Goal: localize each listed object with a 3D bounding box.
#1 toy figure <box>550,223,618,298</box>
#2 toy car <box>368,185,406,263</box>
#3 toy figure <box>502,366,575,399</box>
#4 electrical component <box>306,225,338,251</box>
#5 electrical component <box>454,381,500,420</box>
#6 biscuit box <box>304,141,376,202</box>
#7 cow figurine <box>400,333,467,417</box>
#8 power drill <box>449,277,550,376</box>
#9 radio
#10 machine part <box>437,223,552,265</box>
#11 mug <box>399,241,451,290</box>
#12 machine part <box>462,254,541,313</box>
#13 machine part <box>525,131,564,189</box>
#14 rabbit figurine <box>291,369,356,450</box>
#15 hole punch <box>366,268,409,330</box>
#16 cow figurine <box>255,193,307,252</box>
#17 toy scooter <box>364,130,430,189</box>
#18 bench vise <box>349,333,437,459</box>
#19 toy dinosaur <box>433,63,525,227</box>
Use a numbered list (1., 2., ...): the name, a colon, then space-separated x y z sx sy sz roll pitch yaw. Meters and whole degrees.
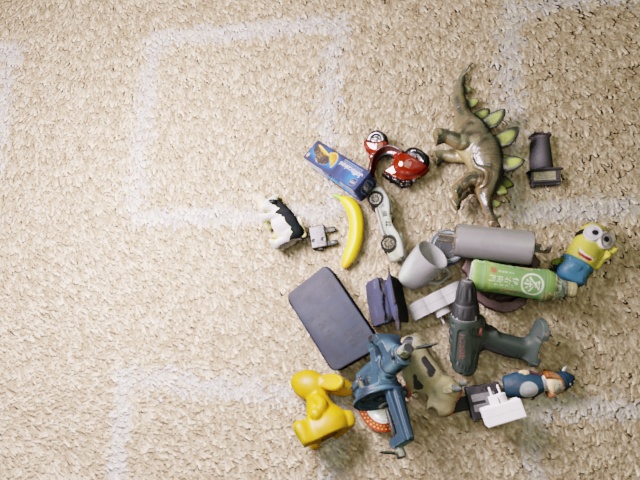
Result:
1. toy figure: 0.586 0.042 1.214 0.082 0.089 0.180 31 94 -13
2. toy car: 0.163 -0.041 1.311 0.056 0.073 0.201 -16 75 10
3. toy figure: 0.483 0.317 1.181 0.155 0.064 0.058 -7 39 10
4. electrical component: -0.003 -0.004 1.359 0.094 0.021 0.063 -10 76 7
5. electrical component: 0.346 0.360 1.200 0.119 0.047 0.075 -9 75 6
6. biscuit box: 0.049 -0.173 1.335 0.063 0.059 0.203 -49 53 -3
7. cow figurine: 0.241 0.301 1.203 0.127 0.085 0.195 -34 71 22
8. power drill: 0.386 0.198 1.174 0.207 0.086 0.231 5 111 -3
9. radio: 0.032 0.190 1.283 0.131 0.073 0.230 -35 72 2
10. machine part: 0.386 0.009 1.199 0.243 0.079 0.079 6 78 10
11. mug: 0.244 0.070 1.262 0.109 0.107 0.081 27 39 -17
12. machine part: 0.419 0.080 1.247 0.179 0.056 0.179 -2 78 10
13. machine part: 0.539 -0.195 1.300 0.084 0.039 0.139 -7 78 17
14. rabbit figurine: -0.003 0.367 1.229 0.162 0.121 0.173 -37 54 7
15. hole punch: 0.148 0.145 1.254 0.092 0.115 0.142 -10 75 16
16. cow figurine: -0.102 -0.059 1.362 0.098 0.068 0.167 -27 69 7
17. toy scooter: 0.174 -0.183 1.343 0.184 0.075 0.135 30 84 18
18. bench vise: 0.150 0.324 1.123 0.223 0.129 0.241 -45 44 36
19. toy dinosaur: 0.377 -0.230 1.308 0.199 0.105 0.471 -12 71 0
